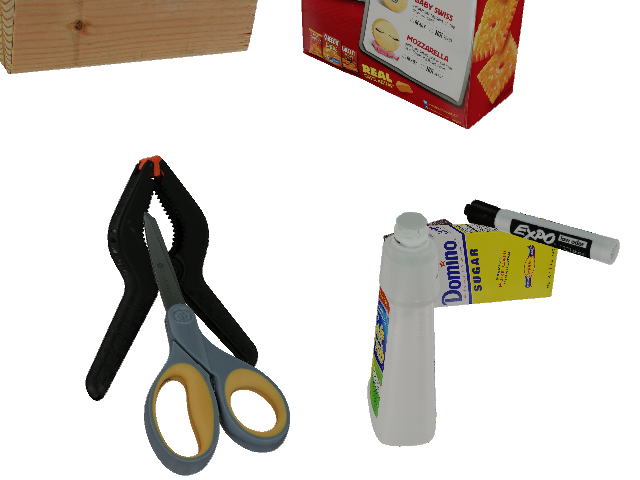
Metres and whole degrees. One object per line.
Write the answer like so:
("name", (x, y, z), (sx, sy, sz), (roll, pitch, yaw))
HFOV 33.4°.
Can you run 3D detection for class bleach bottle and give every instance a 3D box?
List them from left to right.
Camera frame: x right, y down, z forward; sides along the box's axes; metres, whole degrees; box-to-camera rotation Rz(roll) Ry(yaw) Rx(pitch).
("bleach bottle", (0.082, 0.079, 1.027), (0.068, 0.251, 0.102), (-2, 36, -2))

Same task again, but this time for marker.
("marker", (0.162, -0.008, 0.794), (0.121, 0.020, 0.020), (19, 10, 32))

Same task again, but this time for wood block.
("wood block", (-0.159, -0.201, 0.849), (0.205, 0.091, 0.090), (-12, 44, -32))

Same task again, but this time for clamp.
("clamp", (-0.130, 0.031, 0.948), (0.164, 0.210, 0.036), (0, -2, -34))

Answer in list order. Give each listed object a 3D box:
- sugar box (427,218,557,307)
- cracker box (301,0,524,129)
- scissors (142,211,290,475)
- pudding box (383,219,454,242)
("sugar box", (0.198, 0.027, 1.279), (0.176, 0.093, 0.048), (-5, 20, -23))
("cracker box", (0.065, -0.208, 0.764), (0.164, 0.214, 0.072), (30, 51, 29))
("scissors", (-0.069, 0.060, 0.673), (0.096, 0.202, 0.016), (9, -46, -15))
("pudding box", (0.165, 0.010, 1.605), (0.113, 0.039, 0.090), (-18, 27, -20))
